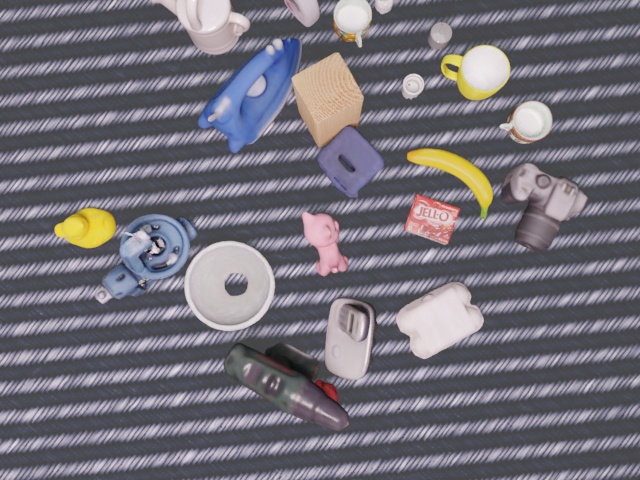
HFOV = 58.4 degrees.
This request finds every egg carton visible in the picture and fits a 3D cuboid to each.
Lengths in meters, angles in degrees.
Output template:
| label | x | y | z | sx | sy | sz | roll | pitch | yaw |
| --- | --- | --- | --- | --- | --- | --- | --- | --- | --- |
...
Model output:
| label | x | y | z | sx | sy | sz | roll | pitch | yaw |
| --- | --- | --- | --- | --- | --- | --- | --- | --- | --- |
| egg carton | 0.225 | 0.149 | 1.081 | 0.150 | 0.069 | 0.107 | -30 | 88 | 0 |

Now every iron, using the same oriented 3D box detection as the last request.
| label | x | y | z | sx | sy | sz | roll | pitch | yaw |
| --- | --- | --- | --- | --- | --- | --- | --- | --- | --- |
| iron | -0.120 | -0.295 | 1.060 | 0.118 | 0.141 | 0.258 | 37 | 90 | 2 |

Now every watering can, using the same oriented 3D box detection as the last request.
| label | x | y | z | sx | sy | sz | roll | pitch | yaw |
| --- | --- | --- | --- | --- | --- | --- | --- | --- | --- |
| watering can | -0.217 | -0.418 | 1.037 | 0.173 | 0.194 | 0.101 | -5 | 89 | 1 |

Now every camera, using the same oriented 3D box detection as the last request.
| label | x | y | z | sx | sy | sz | roll | pitch | yaw |
| --- | --- | --- | --- | --- | --- | --- | --- | --- | --- |
| camera | 0.407 | -0.056 | 1.067 | 0.143 | 0.101 | 0.137 | 26 | 89 | 2 |

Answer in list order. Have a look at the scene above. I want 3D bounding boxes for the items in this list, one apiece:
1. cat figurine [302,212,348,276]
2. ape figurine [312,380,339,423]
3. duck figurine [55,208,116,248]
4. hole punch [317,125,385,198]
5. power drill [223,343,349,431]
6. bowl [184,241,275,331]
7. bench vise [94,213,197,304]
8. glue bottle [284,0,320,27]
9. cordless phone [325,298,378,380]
| label | x | y | z | sx | sy | sz | roll | pitch | yaw |
| --- | --- | --- | --- | --- | --- | --- | --- | --- | --- |
| cat figurine | 0.010 | 0.004 | 1.063 | 0.067 | 0.117 | 0.128 | -18 | 88 | 1 |
| ape figurine | 0.001 | 0.312 | 1.070 | 0.078 | 0.092 | 0.076 | -31 | 88 | 0 |
| duck figurine | -0.448 | -0.024 | 1.087 | 0.104 | 0.086 | 0.077 | -10 | 88 | 1 |
| hole punch | 0.058 | -0.145 | 1.079 | 0.101 | 0.091 | 0.108 | -44 | 88 | 0 |
| power drill | -0.053 | 0.248 | 1.014 | 0.229 | 0.208 | 0.076 | 26 | 89 | 2 |
| bowl | -0.166 | 0.085 | 1.086 | 0.167 | 0.074 | 0.167 | 0 | 89 | 1 |
| bench vise | -0.315 | 0.043 | 1.016 | 0.121 | 0.219 | 0.207 | 30 | 89 | 2 |
| glue bottle | -0.038 | -0.455 | 1.046 | 0.078 | 0.173 | 0.037 | 44 | 90 | 2 |
| cordless phone | 0.057 | 0.182 | 1.025 | 0.094 | 0.185 | 0.148 | 4 | 89 | 1 |
